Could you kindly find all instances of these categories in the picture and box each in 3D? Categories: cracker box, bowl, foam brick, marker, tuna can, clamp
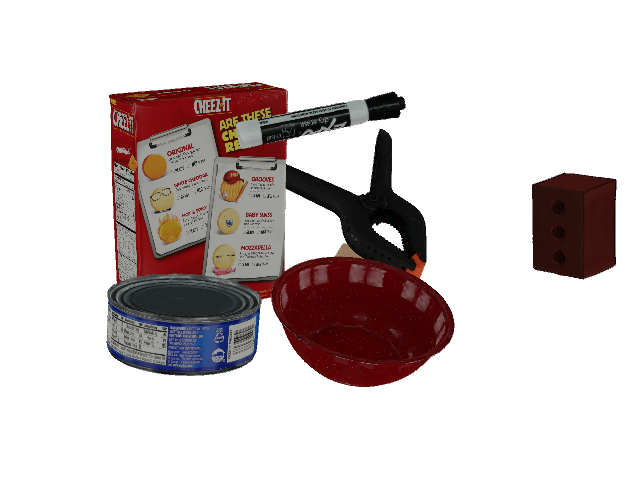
[{"bbox_3d":[-0.118,-0.041,1.043,0.163,0.214,0.072,-10,20,-33],"label":"cracker box"},{"bbox_3d":[0.033,0.079,0.938,0.162,0.055,0.162,8,30,-5],"label":"bowl"},{"bbox_3d":[0.214,-0.013,0.900,0.051,0.078,0.053,-20,23,-41],"label":"foam brick"},{"bbox_3d":[0.001,-0.085,0.752,0.121,0.020,0.020,-12,2,-8],"label":"marker"},{"bbox_3d":[-0.077,0.046,0.599,0.086,0.034,0.086,5,13,-1],"label":"tuna can"},{"bbox_3d":[0.043,-0.036,1.178,0.164,0.210,0.036,-13,-36,-22],"label":"clamp"}]

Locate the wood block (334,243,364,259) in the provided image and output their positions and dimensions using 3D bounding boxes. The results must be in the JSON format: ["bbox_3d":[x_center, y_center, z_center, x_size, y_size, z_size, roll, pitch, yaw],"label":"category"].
[{"bbox_3d":[0.052,0.083,1.513,0.091,0.090,0.206,6,21,11],"label":"wood block"}]
